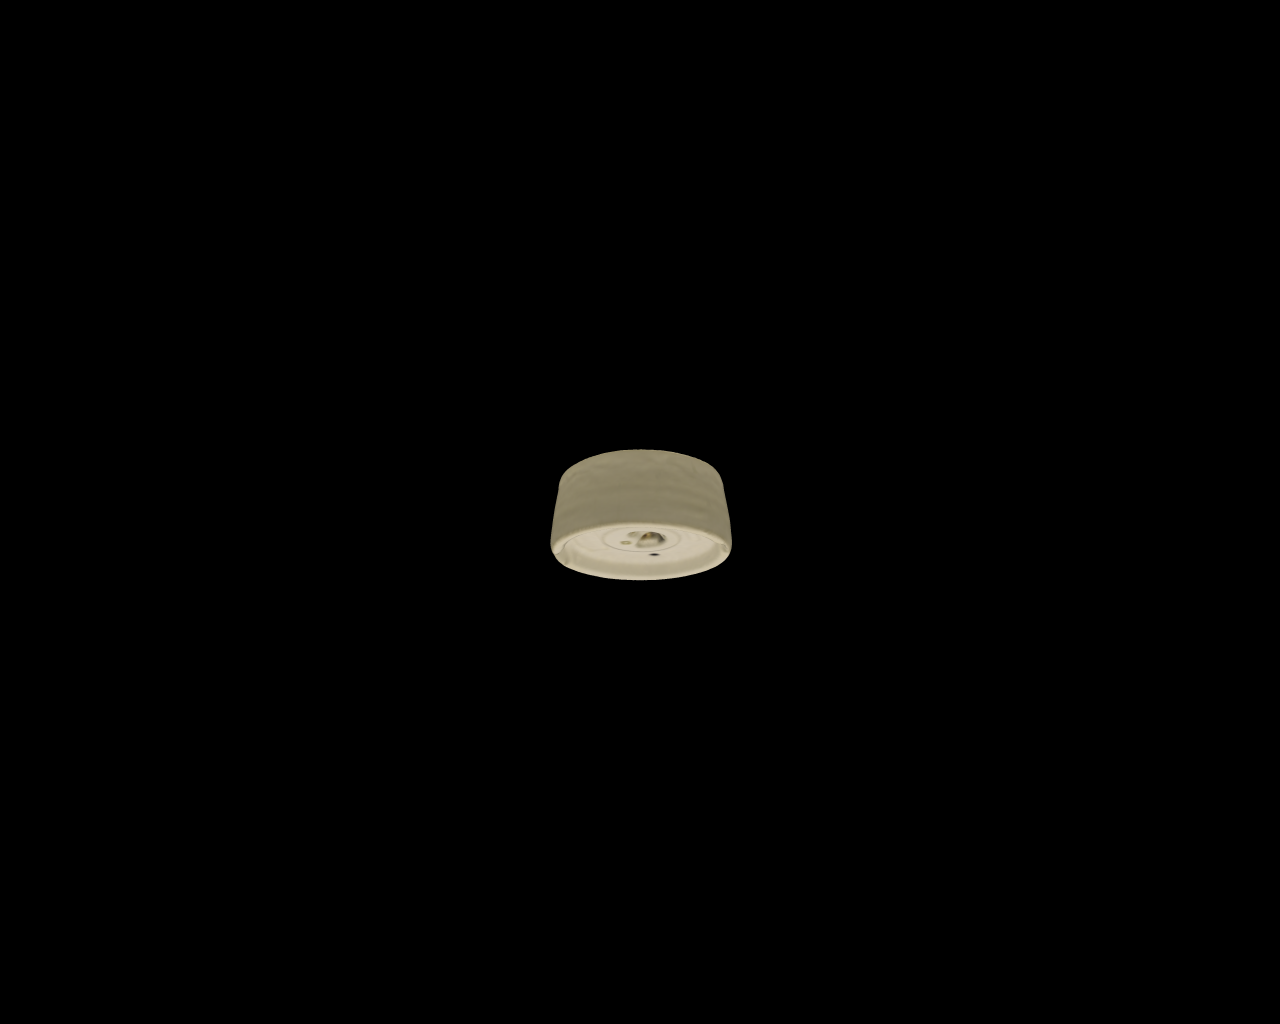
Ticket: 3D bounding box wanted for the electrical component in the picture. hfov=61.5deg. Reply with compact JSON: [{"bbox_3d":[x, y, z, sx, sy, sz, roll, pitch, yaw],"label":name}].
[{"bbox_3d":[0.001,-0.003,0.650,0.108,0.060,0.108,0,-21,0],"label":"electrical component"}]
